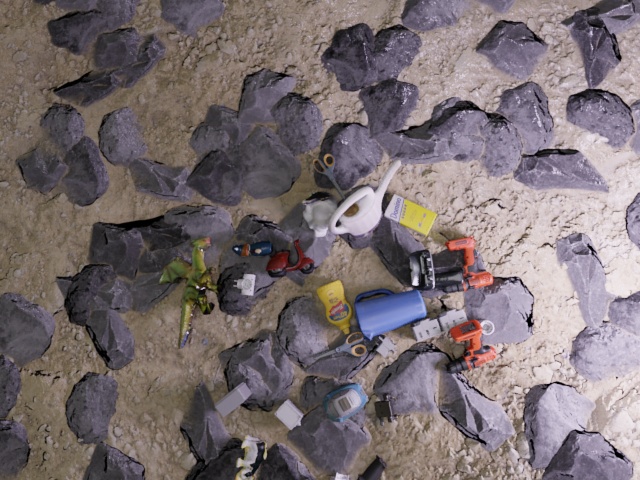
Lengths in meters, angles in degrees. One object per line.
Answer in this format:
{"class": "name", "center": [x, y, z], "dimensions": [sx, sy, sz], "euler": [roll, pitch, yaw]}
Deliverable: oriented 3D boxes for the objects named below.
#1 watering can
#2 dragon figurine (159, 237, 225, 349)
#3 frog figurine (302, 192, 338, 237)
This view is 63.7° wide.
{"class": "watering can", "center": [0.176, -0.130, 1.861], "dimensions": [0.348, 0.221, 0.105], "euler": [-41, 61, -2]}
{"class": "dragon figurine", "center": [-0.510, 0.175, 1.954], "dimensions": [0.244, 0.120, 0.413], "euler": [24, 81, 27]}
{"class": "frog figurine", "center": [0.006, -0.098, 1.946], "dimensions": [0.137, 0.125, 0.156], "euler": [-17, 115, -5]}
